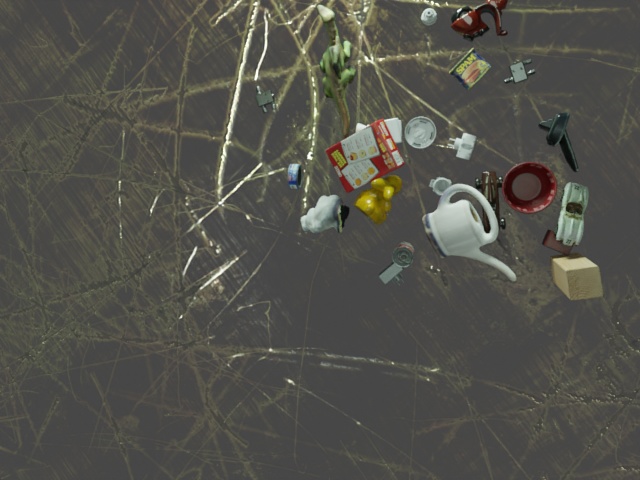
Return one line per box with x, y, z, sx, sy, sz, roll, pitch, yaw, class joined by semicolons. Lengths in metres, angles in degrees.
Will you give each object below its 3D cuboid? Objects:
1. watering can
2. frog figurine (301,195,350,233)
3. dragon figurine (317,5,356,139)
0.462;-0.002;1.630;0.222;0.105;0.347;-23;91;32;watering can
0.005;-0.088;1.743;0.159;0.120;0.140;1;65;21;frog figurine
0.049;-0.527;1.618;0.122;0.244;0.409;-10;93;9;dragon figurine
